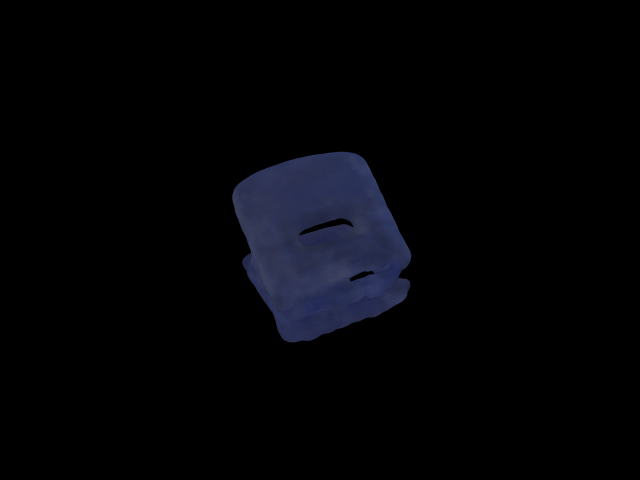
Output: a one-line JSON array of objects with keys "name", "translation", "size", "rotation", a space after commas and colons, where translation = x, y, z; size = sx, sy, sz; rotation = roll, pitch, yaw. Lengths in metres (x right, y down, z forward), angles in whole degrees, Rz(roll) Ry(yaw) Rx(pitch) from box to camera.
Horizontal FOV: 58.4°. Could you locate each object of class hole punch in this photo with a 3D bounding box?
[{"name": "hole punch", "translation": [0.004, 0.001, 0.400], "size": [0.109, 0.091, 0.100], "rotation": [-19, 46, -19]}]
